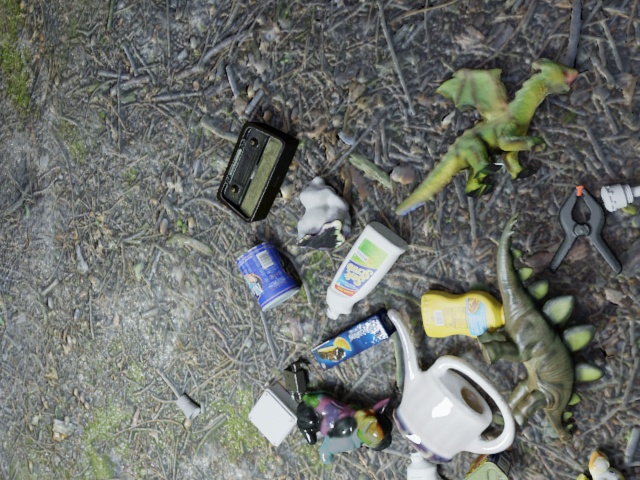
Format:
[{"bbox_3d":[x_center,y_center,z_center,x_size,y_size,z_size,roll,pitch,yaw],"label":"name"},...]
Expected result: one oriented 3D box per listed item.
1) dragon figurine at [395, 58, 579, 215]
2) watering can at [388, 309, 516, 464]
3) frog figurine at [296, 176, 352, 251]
[{"bbox_3d":[0.301,-0.221,1.014,0.407,0.121,0.246,-21,69,27],"label":"dragon figurine"},{"bbox_3d":[0.234,0.322,1.086,0.351,0.105,0.221,41,114,17],"label":"watering can"},{"bbox_3d":[0.004,-0.060,1.191,0.135,0.122,0.163,-43,40,34],"label":"frog figurine"}]
